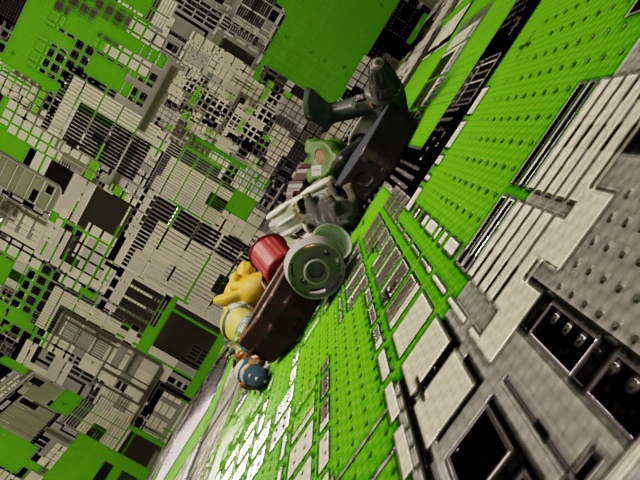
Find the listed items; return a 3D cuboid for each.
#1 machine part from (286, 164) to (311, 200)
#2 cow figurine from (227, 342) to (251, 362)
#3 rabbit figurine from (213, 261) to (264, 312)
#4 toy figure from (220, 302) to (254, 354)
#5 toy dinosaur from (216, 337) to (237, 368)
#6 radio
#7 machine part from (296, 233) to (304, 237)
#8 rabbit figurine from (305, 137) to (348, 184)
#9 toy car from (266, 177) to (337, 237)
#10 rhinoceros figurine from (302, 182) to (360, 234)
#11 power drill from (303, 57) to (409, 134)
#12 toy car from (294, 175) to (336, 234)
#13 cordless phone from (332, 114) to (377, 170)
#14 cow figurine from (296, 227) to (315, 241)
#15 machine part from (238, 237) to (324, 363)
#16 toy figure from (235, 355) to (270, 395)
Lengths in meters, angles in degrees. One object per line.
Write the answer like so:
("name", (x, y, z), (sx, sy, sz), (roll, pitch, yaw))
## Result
("machine part", (-0.010, -0.121, 1.456), (0.056, 0.179, 0.179), (1, 53, 42))
("cow figurine", (-0.170, 0.247, 1.271), (0.127, 0.085, 0.195), (-55, 5, -29))
("rabbit figurine", (-0.175, 0.120, 1.282), (0.162, 0.122, 0.173), (-36, 6, -30))
("toy figure", (-0.154, 0.192, 1.135), (0.089, 0.082, 0.180), (-46, 37, -9))
("toy dinosaur", (-0.245, 0.290, 1.640), (0.198, 0.105, 0.471), (-65, 2, -23))
("radio", (0.102, -0.157, 1.092), (0.131, 0.073, 0.229), (-63, 5, -28))
("machine part", (-0.073, 0.041, 1.560), (0.243, 0.079, 0.079), (-56, 6, 42))
("rabbit figurine", (0.067, -0.214, 1.381), (0.159, 0.170, 0.121), (-13, 84, 48))
("toy car", (-0.036, -0.073, 1.233), (0.202, 0.073, 0.056), (-31, 14, 22))
("rhinoceros figurine", (0.020, -0.057, 1.097), (0.073, 0.112, 0.190), (-31, 14, -24))
("power drill", (0.072, -0.287, 1.088), (0.232, 0.207, 0.086), (27, -123, -60))
("toy car", (-0.001, -0.077, 1.289), (0.202, 0.089, 0.053), (-34, 28, 29))
("cordless phone", (0.100, -0.240, 1.226), (0.184, 0.089, 0.146), (-41, -7, -36))
("cow figurine", (-0.004, -0.005, 1.229), (0.098, 0.068, 0.167), (-51, 11, 20))
("machine part", (-0.059, 0.112, 0.994), (0.201, 0.087, 0.201), (-52, 7, 51))
("toy figure", (-0.129, 0.254, 1.014), (0.154, 0.058, 0.064), (147, 115, -75))
